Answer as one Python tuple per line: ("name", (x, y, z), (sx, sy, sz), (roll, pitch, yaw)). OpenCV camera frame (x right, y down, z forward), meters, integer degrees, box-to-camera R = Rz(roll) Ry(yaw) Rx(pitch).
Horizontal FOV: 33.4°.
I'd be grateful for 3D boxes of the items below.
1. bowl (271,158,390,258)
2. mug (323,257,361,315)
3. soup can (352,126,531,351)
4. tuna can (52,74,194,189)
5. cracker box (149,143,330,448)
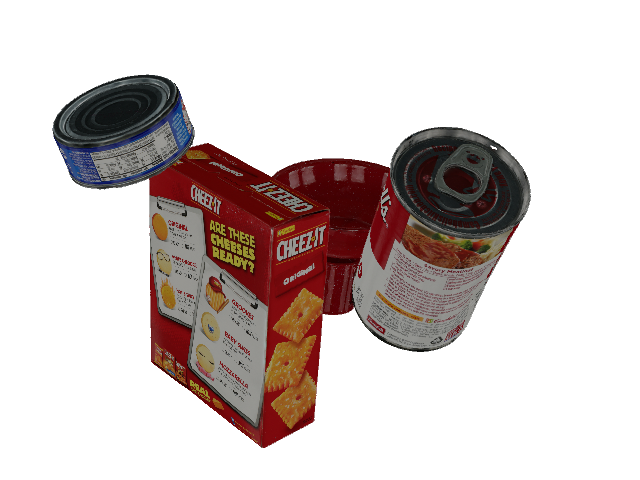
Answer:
("bowl", (0.023, -0.027, 1.096), (0.162, 0.055, 0.162), (3, 29, -2))
("mug", (0.024, 0.057, 1.504), (0.117, 0.081, 0.093), (18, 23, 27))
("soup can", (0.058, 0.002, 0.538), (0.068, 0.068, 0.102), (0, -38, -12))
("tuna can", (-0.126, -0.071, 0.682), (0.086, 0.034, 0.086), (-11, 36, 8))
("cracker box", (-0.073, 0.044, 0.918), (0.071, 0.214, 0.164), (-21, 37, -39))
